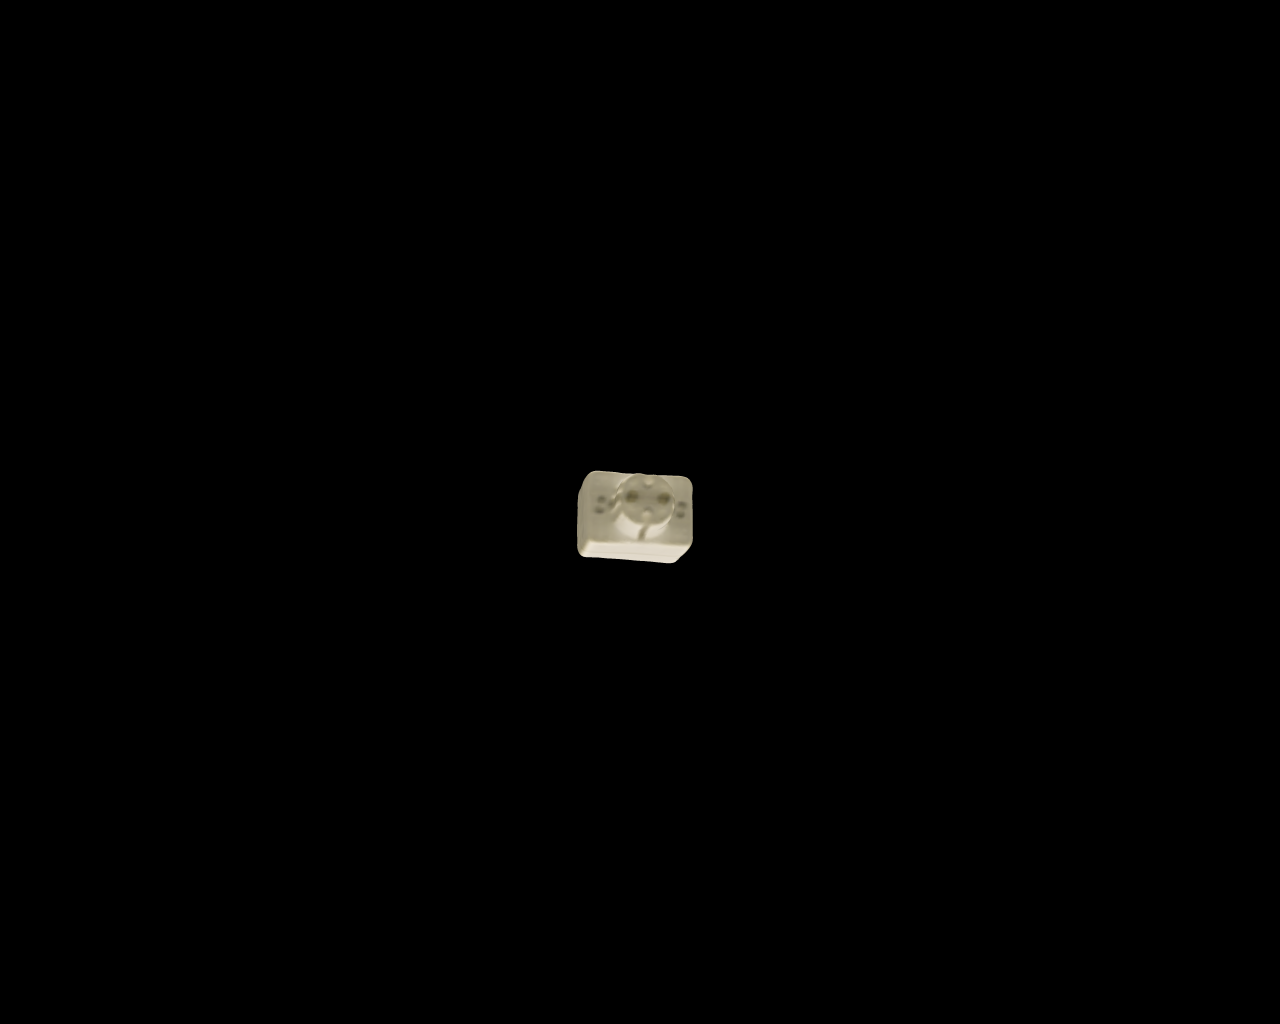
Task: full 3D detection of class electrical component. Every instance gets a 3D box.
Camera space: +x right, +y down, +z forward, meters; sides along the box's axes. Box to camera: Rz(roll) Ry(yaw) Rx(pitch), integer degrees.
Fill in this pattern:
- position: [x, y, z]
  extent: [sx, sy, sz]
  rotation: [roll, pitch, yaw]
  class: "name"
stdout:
- position: [0.001, -0.003, 0.650]
  extent: [0.066, 0.047, 0.076]
  rotation: [4, -19, -12]
  class: "electrical component"
